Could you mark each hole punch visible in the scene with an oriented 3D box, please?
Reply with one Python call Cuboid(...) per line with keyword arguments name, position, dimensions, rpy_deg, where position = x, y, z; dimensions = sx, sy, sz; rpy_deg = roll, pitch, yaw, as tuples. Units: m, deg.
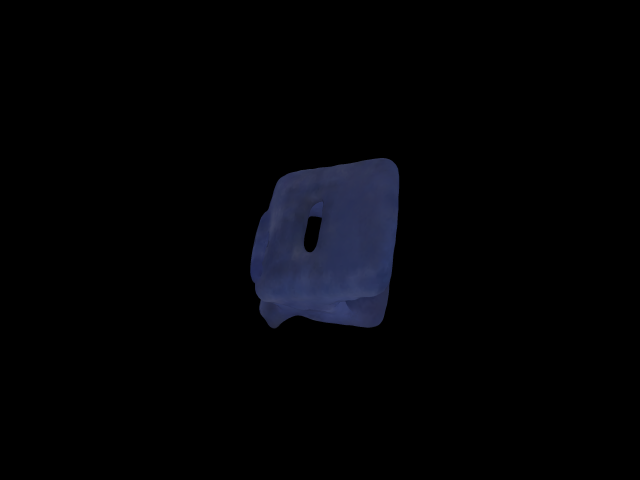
Cuboid(name="hole punch", position=(0.004, 0.001, 0.400), dimensions=(0.101, 0.091, 0.108), rpy_deg=(6, 63, 4))
